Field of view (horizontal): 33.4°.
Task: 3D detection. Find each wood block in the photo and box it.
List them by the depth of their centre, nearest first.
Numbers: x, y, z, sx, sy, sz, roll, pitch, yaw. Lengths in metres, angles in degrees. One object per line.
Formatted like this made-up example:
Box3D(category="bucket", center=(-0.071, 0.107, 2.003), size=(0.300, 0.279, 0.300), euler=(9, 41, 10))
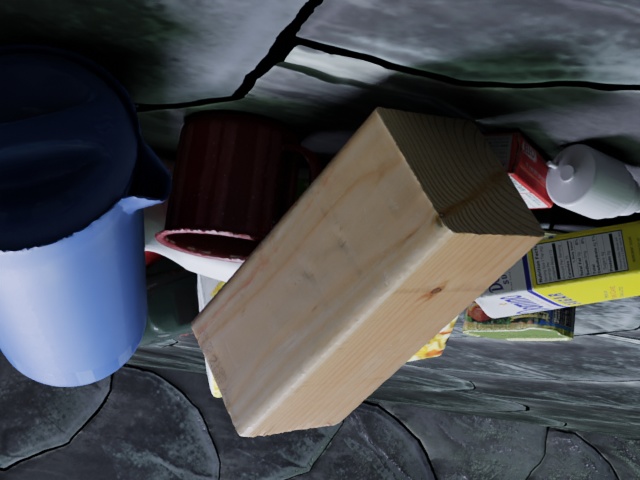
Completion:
Box3D(category="wood block", center=(0.022, 0.026, 0.646), size=(0.090, 0.090, 0.206), euler=(2, 141, -44))

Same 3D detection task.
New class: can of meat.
Box3D(category="can of meat", center=(0.171, 0.041, 0.911), size=(0.057, 0.084, 0.102), euler=(17, 165, -40))

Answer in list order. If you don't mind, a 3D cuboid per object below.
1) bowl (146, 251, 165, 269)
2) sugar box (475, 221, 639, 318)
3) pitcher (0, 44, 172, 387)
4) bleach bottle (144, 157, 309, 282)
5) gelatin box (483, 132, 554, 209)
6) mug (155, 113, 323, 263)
Box3D(category="bowl", center=(-0.194, -0.009, 0.961), size=(0.162, 0.055, 0.162), euler=(7, 168, 1))
Box3D(category="sugar box", center=(0.206, 0.021, 0.803), size=(0.176, 0.048, 0.093), euler=(-13, 163, 15))
Box3D(category="pitcher", center=(-0.181, -0.001, 0.670), size=(0.144, 0.149, 0.243), euler=(-31, 158, -20))
Box3D(category="bleach bottle", center=(-0.058, -0.006, 0.778), size=(0.251, 0.102, 0.068), euler=(6, 160, 9))
Box3D(category="gelatin box", center=(0.100, -0.044, 0.690), size=(0.089, 0.030, 0.073), euler=(0, 164, 32))
Box3D(category="mug", center=(-0.047, -0.034, 0.697), size=(0.117, 0.081, 0.093), euler=(-2, 165, 38))
